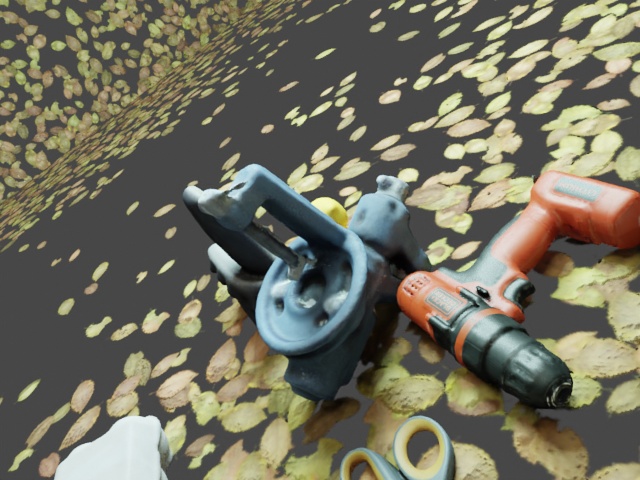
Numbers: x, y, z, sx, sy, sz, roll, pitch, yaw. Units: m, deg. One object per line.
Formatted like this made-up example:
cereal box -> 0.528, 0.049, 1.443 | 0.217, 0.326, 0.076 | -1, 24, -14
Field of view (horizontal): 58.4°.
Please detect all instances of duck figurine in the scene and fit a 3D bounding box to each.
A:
duck figurine -> 0.021, -0.008, 0.627 | 0.104, 0.086, 0.078 | 1, 46, 45

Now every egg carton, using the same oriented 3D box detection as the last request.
egg carton -> -0.181, 0.230, 0.502 | 0.107, 0.070, 0.150 | -33, 31, 2

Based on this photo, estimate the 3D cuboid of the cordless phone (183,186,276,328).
cordless phone -> -0.087, 0.001, 0.619 | 0.094, 0.185, 0.147 | -42, 32, -13

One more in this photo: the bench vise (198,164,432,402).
bench vise -> -0.005, 0.003, 0.504 | 0.121, 0.220, 0.207 | -9, 39, 35
